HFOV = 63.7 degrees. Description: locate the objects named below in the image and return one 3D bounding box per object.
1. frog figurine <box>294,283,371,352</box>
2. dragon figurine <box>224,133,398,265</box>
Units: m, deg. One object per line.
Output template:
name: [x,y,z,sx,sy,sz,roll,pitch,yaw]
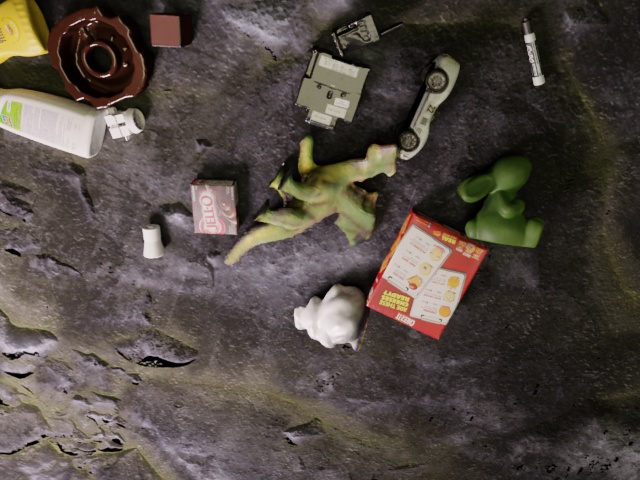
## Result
frog figurine: [0.024,0.158,1.101,0.159,0.122,0.138,14,82,5]
dragon figurine: [0.003,-0.051,1.019,0.241,0.125,0.403,27,122,-19]
